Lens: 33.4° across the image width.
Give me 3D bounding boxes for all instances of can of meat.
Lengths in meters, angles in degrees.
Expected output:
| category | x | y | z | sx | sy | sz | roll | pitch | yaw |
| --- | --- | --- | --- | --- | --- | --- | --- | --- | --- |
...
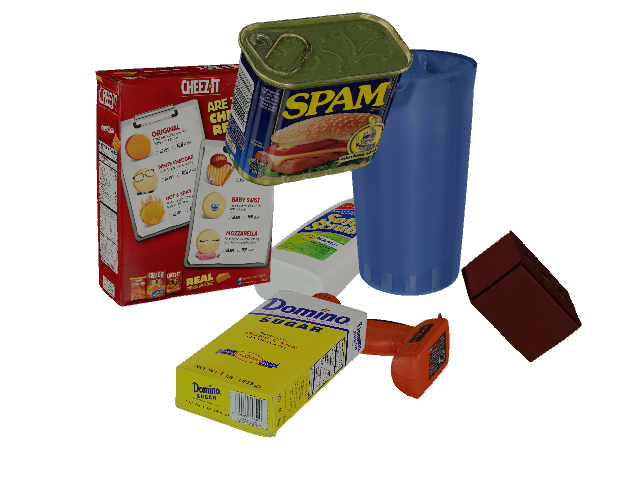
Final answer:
| category | x | y | z | sx | sy | sz | roll | pitch | yaw |
| --- | --- | --- | --- | --- | --- | --- | --- | --- | --- |
| can of meat | -0.005 | -0.085 | 0.649 | 0.101 | 0.057 | 0.084 | -11 | -38 | -25 |

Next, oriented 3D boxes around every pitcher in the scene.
| category | x | y | z | sx | sy | sz | roll | pitch | yaw |
| --- | --- | --- | --- | --- | --- | --- | --- | --- | --- |
| pitcher | 0.098 | -0.075 | 1.114 | 0.149 | 0.243 | 0.145 | -8 | 24 | -14 |

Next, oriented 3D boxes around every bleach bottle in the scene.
| category | x | y | z | sx | sy | sz | roll | pitch | yaw |
| --- | --- | --- | --- | --- | --- | --- | --- | --- | --- |
| bleach bottle | 0.023 | -0.005 | 1.326 | 0.103 | 0.068 | 0.250 | 16 | 36 | 25 |

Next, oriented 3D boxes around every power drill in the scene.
| category | x | y | z | sx | sy | sz | roll | pitch | yaw |
| --- | --- | --- | --- | --- | --- | --- | --- | --- | --- |
| power drill | 0.028 | 0.113 | 1.113 | 0.188 | 0.057 | 0.184 | 9 | 25 | 26 |

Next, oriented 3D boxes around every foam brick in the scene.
| category | x | y | z | sx | sy | sz | roll | pitch | yaw |
| --- | --- | --- | --- | --- | --- | --- | --- | --- | --- |
| foam brick | 0.155 | 0.044 | 0.824 | 0.051 | 0.078 | 0.053 | -39 | 22 | 17 |

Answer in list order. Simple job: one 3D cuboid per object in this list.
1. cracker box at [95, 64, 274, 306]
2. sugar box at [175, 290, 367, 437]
| category | x | y | z | sx | sy | sz | roll | pitch | yaw |
| --- | --- | --- | --- | --- | --- | --- | --- | --- | --- |
| cracker box | -0.128 | -0.057 | 1.019 | 0.163 | 0.214 | 0.072 | -8 | 21 | -31 |
| sugar box | -0.038 | 0.100 | 0.917 | 0.093 | 0.048 | 0.176 | 14 | 28 | 23 |
